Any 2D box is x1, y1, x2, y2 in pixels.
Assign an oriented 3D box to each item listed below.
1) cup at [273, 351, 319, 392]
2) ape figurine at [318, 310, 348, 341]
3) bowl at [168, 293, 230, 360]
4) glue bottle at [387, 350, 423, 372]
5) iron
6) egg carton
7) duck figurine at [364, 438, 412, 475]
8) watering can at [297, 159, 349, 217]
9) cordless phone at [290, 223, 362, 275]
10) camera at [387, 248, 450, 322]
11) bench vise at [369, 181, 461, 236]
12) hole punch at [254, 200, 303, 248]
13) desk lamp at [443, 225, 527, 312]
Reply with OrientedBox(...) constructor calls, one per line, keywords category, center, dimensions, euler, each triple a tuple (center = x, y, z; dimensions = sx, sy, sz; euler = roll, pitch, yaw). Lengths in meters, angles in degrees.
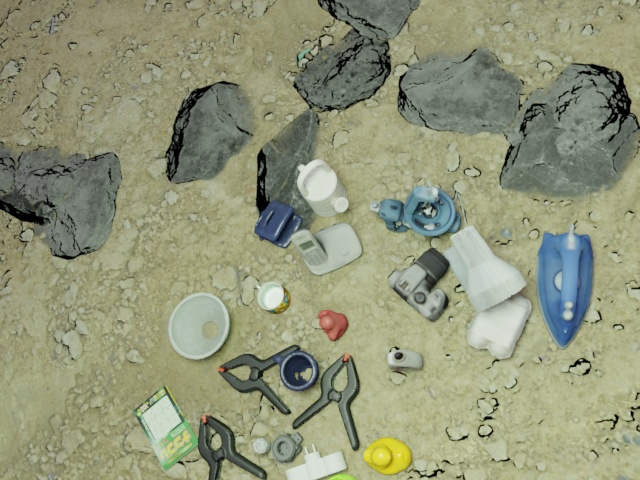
OrientedBox(category="cup", center=(-0.050, 0.305, 1.344), dimensions=(0.117, 0.095, 0.092), euler=(23, 80, 22))
OrientedBox(category="ape figurine", center=(0.024, 0.199, 1.359), dimensions=(0.076, 0.092, 0.078), euler=(-11, 69, 13))
OrientedBox(category="bowl", center=(-0.294, 0.222, 1.453), dimensions=(0.167, 0.075, 0.167), euler=(-5, 71, 15))
OrientedBox(category="glue bottle", center=(0.179, 0.261, 1.249), dimensions=(0.078, 0.173, 0.037), euler=(-8, 70, 14))
OrientedBox(category="iron", center=(0.527, 0.096, 1.221), dimensions=(0.118, 0.142, 0.258), euler=(2, 73, 17))
OrientedBox(category="egg carton", center=(0.395, 0.183, 1.270), dimensions=(0.107, 0.069, 0.150), euler=(23, 80, 22))
OrientedBox(category="duck figurine", center=(0.143, 0.469, 1.238), dimensions=(0.104, 0.086, 0.077), euler=(-3, 71, 15))
OrientedBox(category="watering can", center=(0.005, -0.133, 1.419), dimensions=(0.172, 0.194, 0.101), euler=(21, 79, 22))
OrientedBox(category="cordless phone", center=(0.013, 0.005, 1.376), dimensions=(0.147, 0.185, 0.094), euler=(-27, 67, 6))
OrientedBox(category="camera", center=(0.246, 0.094, 1.325), dimensions=(0.143, 0.101, 0.137), euler=(41, 87, 24))
OrientedBox(category="bench vise", center=(0.215, -0.066, 1.322), dimensions=(0.207, 0.220, 0.121), euler=(-11, 69, 13))
OrientedBox(category="hole punch", center=(-0.117, -0.044, 1.481), dimensions=(0.100, 0.091, 0.109), euler=(26, 81, 22))
OrientedBox(category="desk lamp", center=(0.347, 0.062, 1.245), dimensions=(0.118, 0.214, 0.203), euler=(-31, 66, 5))
